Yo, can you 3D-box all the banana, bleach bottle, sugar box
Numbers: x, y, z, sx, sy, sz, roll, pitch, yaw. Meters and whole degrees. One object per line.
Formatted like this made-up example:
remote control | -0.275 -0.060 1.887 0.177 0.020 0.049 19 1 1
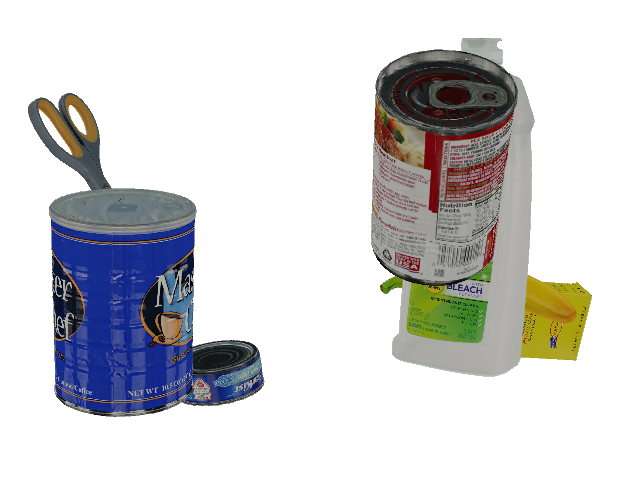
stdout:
banana | 0.164 0.050 1.102 0.198 0.037 0.069 7 42 12
bleach bottle | 0.110 -0.028 0.818 0.103 0.251 0.067 8 13 31
sugar box | 0.238 0.096 1.317 0.176 0.093 0.048 3 18 -16

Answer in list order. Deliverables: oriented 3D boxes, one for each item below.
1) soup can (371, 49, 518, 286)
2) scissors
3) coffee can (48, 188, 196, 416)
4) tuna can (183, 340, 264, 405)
soup can | 0.060 -0.035 0.541 0.068 0.102 0.068 0 42 0
scissors | -0.217 -0.066 1.065 0.016 0.201 0.096 -24 27 24
coffee can | -0.142 0.042 0.773 0.103 0.140 0.103 3 16 -1
tuna can | -0.098 0.124 1.011 0.086 0.034 0.086 -7 14 2
